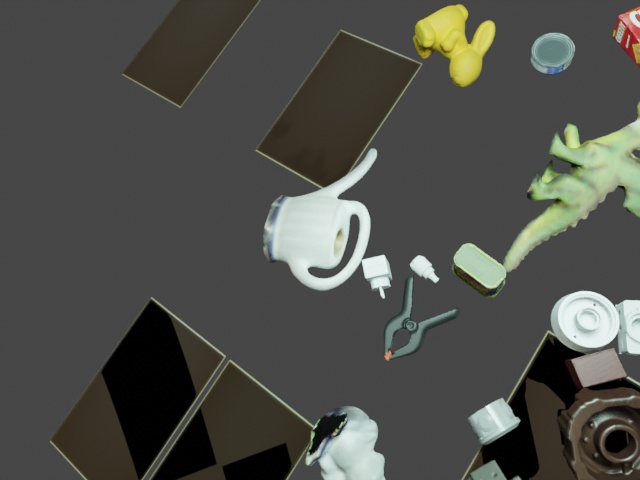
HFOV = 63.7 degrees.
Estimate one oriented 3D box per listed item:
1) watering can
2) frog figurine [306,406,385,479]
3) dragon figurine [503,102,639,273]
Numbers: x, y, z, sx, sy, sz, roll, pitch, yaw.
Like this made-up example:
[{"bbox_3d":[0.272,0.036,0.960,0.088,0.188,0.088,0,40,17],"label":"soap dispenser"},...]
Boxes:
[{"bbox_3d":[0.003,-0.056,1.103,0.224,0.102,0.355,5,61,17],"label":"watering can"},{"bbox_3d":[0.062,0.392,0.946,0.158,0.122,0.139,41,75,-13],"label":"frog figurine"},{"bbox_3d":[0.528,-0.087,0.958,0.244,0.122,0.408,24,96,24],"label":"dragon figurine"}]
